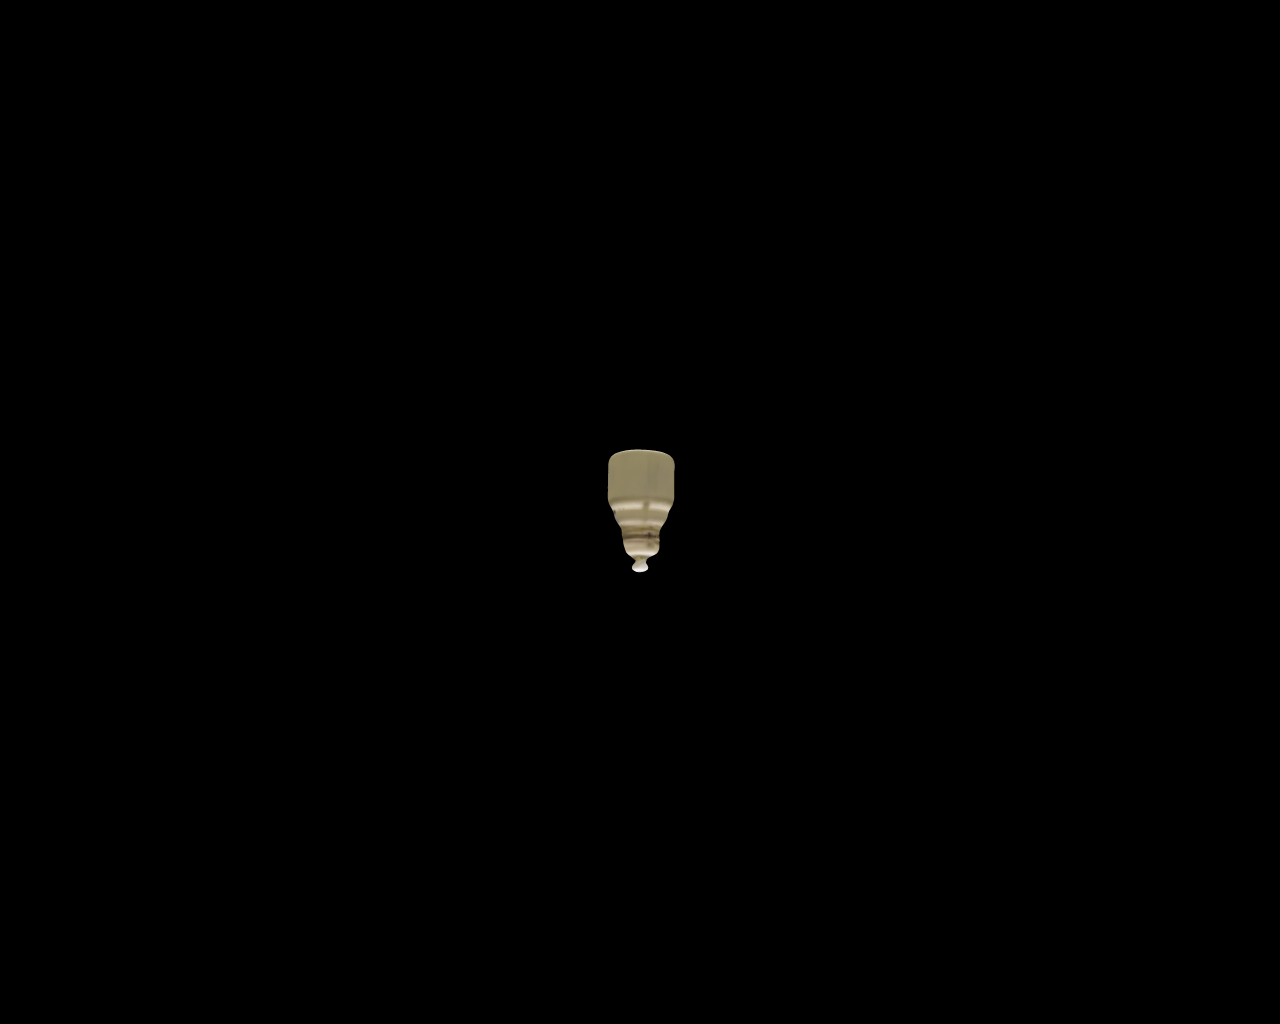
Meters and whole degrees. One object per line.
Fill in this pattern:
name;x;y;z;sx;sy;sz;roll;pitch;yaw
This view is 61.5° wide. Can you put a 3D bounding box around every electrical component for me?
electrical component;0.001;-0.003;0.650;0.040;0.078;0.040;0;-9;0
